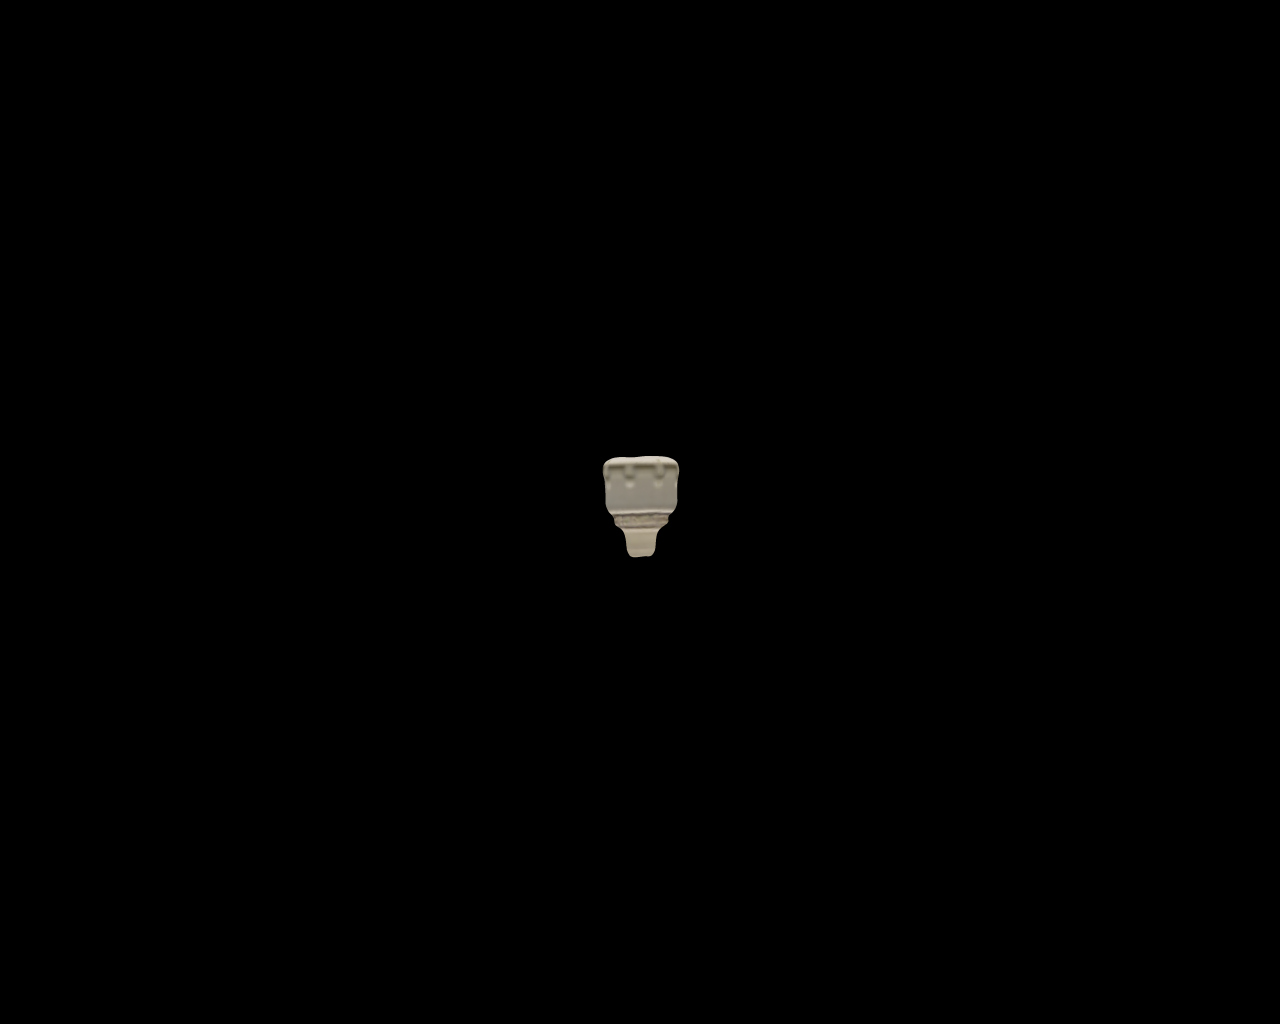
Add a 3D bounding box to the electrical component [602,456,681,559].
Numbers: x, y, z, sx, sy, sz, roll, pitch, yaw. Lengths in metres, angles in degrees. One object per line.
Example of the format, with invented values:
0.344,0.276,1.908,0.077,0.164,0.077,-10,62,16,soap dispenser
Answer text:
0.001,-0.003,0.650,0.048,0.062,0.048,0,0,0,electrical component
